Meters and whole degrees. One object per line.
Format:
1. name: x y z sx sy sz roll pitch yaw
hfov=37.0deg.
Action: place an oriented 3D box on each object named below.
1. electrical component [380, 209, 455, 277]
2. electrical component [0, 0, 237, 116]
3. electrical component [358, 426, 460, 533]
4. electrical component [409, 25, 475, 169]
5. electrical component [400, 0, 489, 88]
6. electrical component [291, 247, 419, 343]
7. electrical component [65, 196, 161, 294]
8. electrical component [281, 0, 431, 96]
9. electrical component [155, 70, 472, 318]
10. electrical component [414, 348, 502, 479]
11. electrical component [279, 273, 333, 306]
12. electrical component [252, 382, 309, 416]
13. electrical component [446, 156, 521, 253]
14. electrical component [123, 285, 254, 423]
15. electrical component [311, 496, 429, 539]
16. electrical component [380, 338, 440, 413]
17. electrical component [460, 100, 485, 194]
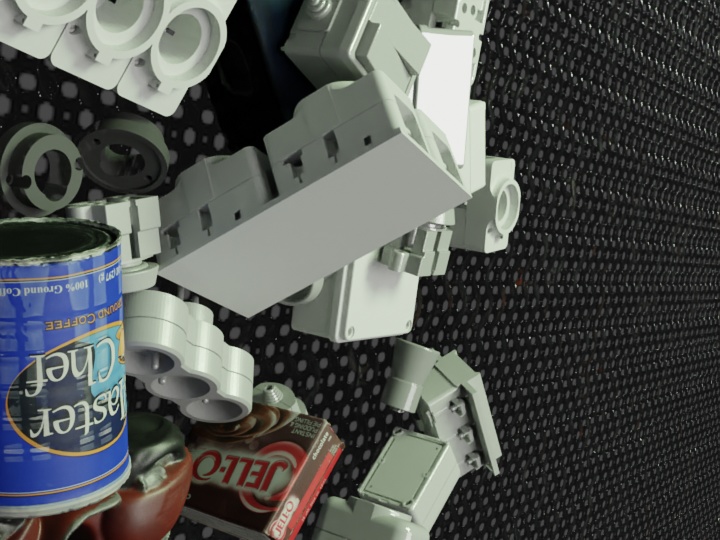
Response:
1. electrical component: 0.049 -0.027 0.864 0.066 0.048 0.055 -4 110 -56
2. electrical component: -0.145 -0.154 0.595 0.150 0.062 0.089 20 103 -57
3. electrical component: 0.046 0.209 1.022 0.096 0.062 0.061 -55 140 -32
4. electrical component: 0.040 -0.139 0.858 0.056 0.109 0.108 -2 103 -22
5. electrical component: 0.069 -0.208 0.931 0.054 0.059 0.095 8 93 -57
6. electrical component: 0.000 0.000 0.893 0.109 0.056 0.108 -2 101 -57
7. electrical component: -0.151 -0.016 0.669 0.066 0.048 0.055 -19 108 -54
8. electrical component: -0.002 -0.150 0.706 0.096 0.061 0.061 42 64 -54
9. electrical component: -0.036 -0.048 0.716 0.105 0.186 0.060 33 34 -55
10. electrical component: 0.093 0.148 1.067 0.063 0.079 0.121 -30 130 -14
11. electrical component: -0.045 -0.002 0.811 0.048 0.066 0.055 55 26 -6
12. electrical component: -0.061 0.122 0.849 0.043 0.043 0.081 -49 137 -38
13. electrical component: 0.121 -0.066 1.058 0.050 0.056 0.089 -13 110 -55
14. electrical component: -0.119 0.046 0.732 0.138 0.052 0.073 48 35 -52
15. electrical component: 0.009 0.235 0.943 0.054 0.095 0.059 35 70 -55
16. electrical component: 0.044 0.101 1.007 0.044 0.044 0.065 23 85 -57
17. electrical component: 0.072 -0.115 0.962 0.061 0.062 0.096 -30 124 -50
